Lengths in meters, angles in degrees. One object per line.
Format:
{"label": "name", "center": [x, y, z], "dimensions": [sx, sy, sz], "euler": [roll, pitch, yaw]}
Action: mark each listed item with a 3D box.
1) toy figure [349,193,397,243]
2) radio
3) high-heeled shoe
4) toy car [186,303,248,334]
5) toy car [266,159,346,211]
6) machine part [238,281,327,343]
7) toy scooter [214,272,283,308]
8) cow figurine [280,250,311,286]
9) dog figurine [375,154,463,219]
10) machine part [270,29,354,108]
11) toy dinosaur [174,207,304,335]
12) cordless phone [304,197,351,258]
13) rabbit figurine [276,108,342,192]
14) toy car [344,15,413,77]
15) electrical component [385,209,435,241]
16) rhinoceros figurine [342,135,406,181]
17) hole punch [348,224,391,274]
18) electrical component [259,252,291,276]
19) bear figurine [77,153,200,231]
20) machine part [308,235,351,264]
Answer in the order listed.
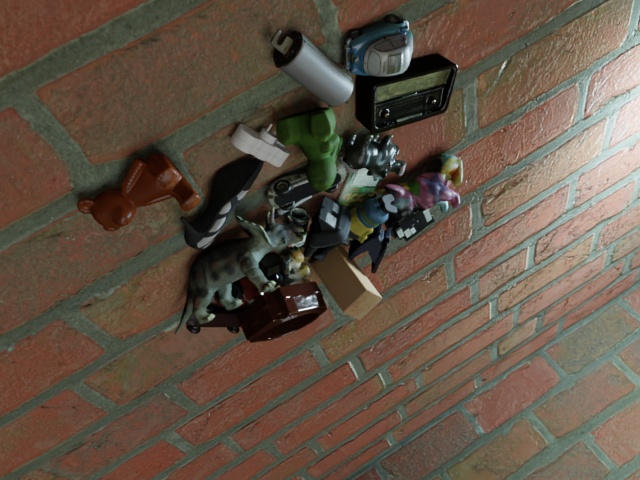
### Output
{"label": "toy figure", "center": [0.115, -0.062, 1.407], "dimensions": [0.089, 0.082, 0.180], "euler": [26, 142, -27]}
{"label": "radio", "center": [0.194, -0.332, 1.226], "dimensions": [0.230, 0.073, 0.131], "euler": [-19, 138, -19]}
{"label": "high-heeled shoe", "center": [-0.205, -0.073, 1.198], "dimensions": [0.249, 0.086, 0.145], "euler": [-36, 153, -3]}
{"label": "toy car", "center": [-0.272, 0.204, 1.441], "dimensions": [0.202, 0.053, 0.089], "euler": [10, 120, -47]}
{"label": "toy car", "center": [-0.033, -0.131, 1.271], "dimensions": [0.202, 0.056, 0.073], "euler": [-22, 146, -7]}
{"label": "machine part", "center": [-0.098, 0.194, 1.428], "dimensions": [0.201, 0.087, 0.201], "euler": [-6, 155, -46]}
{"label": "toy scooter", "center": [-0.183, 0.133, 1.416], "dimensions": [0.184, 0.075, 0.135], "euler": [-17, 166, -4]}
{"label": "cow figurine", "center": [-0.080, 0.085, 1.454], "dimensions": [0.098, 0.068, 0.167], "euler": [-22, 140, -10]}
{"label": "dog figurine", "center": [0.263, -0.147, 1.440], "dimensions": [0.219, 0.108, 0.191], "euler": [6, 87, -15]}
{"label": "machine part", "center": [-0.010, -0.335, 1.070], "dimensions": [0.079, 0.079, 0.243], "euler": [-49, 141, 16]}
{"label": "toy dinosaur", "center": [-0.227, 0.070, 1.280], "dimensions": [0.405, 0.192, 0.131], "euler": [-27, 174, 11]}
{"label": "cordless phone", "center": [-0.002, -0.003, 1.371], "dimensions": [0.089, 0.147, 0.184], "euler": [29, 124, -11]}
{"label": "rabbit figurine", "center": [-0.012, -0.193, 1.162], "dimensions": [0.121, 0.159, 0.170], "euler": [-6, 109, 14]}
{"label": "toy car", "center": [0.134, -0.386, 1.106], "dimensions": [0.162, 0.103, 0.109], "euler": [-21, 138, -21]}
{"label": "electrical component", "center": [0.256, -0.062, 1.560], "dimensions": [0.134, 0.058, 0.114], "euler": [-35, 139, -1]}
{"label": "rhinoceros figurine", "center": [0.137, -0.197, 1.285], "dimensions": [0.190, 0.073, 0.112], "euler": [2, 95, -44]}
{"label": "hole punch", "center": [0.139, 0.014, 1.496], "dimensions": [0.092, 0.142, 0.115], "euler": [26, 111, 0]}
{"label": "electrical component", "center": [-0.121, 0.050, 1.365], "dimensions": [0.078, 0.102, 0.045], "euler": [-16, 131, -36]}
{"label": "bear figurine", "center": [-0.354, -0.078, 1.039], "dimensions": [0.196, 0.132, 0.120], "euler": [-39, 140, -6]}
{"label": "machine part", "center": [0.025, 0.016, 1.422], "dimensions": [0.139, 0.039, 0.084], "euler": [-28, -162, 48]}
